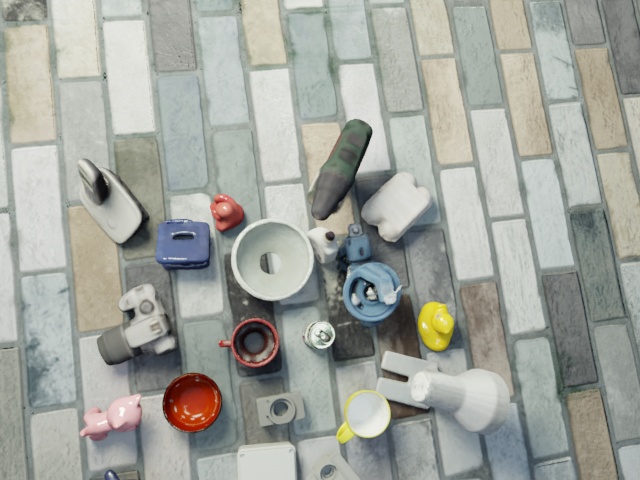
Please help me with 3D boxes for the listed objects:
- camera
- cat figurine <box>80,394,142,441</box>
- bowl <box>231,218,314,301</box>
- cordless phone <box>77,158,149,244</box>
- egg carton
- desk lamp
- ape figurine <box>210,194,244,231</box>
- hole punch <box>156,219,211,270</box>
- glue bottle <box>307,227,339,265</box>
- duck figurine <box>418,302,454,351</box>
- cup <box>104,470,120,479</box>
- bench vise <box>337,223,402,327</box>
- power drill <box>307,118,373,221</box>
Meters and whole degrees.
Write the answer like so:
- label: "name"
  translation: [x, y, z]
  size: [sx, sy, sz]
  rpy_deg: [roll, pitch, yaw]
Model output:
- label: "camera"
  translation: [-0.361, 0.172, 1.102]
  size: [0.137, 0.100, 0.143]
  rpy_deg: [-24, 85, -11]
- label: "cat figurine"
  translation: [-0.383, 0.333, 1.065]
  size: [0.128, 0.117, 0.067]
  rpy_deg: [-22, 85, -11]
- label: "bowl"
  translation: [-0.098, 0.043, 1.176]
  size: [0.167, 0.074, 0.167]
  rpy_deg: [1, 81, -8]
- label: "cordless phone"
  translation: [-0.405, -0.077, 1.092]
  size: [0.094, 0.185, 0.147]
  rpy_deg: [-42, 89, -12]
- label: "egg carton"
  translation: [0.166, -0.073, 1.238]
  size: [0.107, 0.069, 0.150]
  rpy_deg: [45, 78, 0]
- label: "desk lamp"
  translation: [0.233, 0.295, 1.117]
  size: [0.203, 0.213, 0.118]
  rpy_deg: [15, 79, -6]
- label: "ape figurine"
  translation: [-0.193, -0.057, 1.169]
  size: [0.076, 0.092, 0.078]
  rpy_deg: [16, 79, -6]
- label: "hole punch"
  translation: [-0.274, 0.006, 1.147]
  size: [0.109, 0.091, 0.101]
  rpy_deg: [-2, 81, -9]
- label: "glue bottle"
  translation: [0.011, 0.004, 1.149]
  size: [0.037, 0.173, 0.078]
  rpy_deg: [-30, 86, -12]
- label: "duck figurine"
  translation: [0.253, 0.181, 1.203]
  size: [0.077, 0.086, 0.104]
  rpy_deg: [-1, 81, -9]
- label: "cup"
  translation: [-0.357, 0.472, 1.059]
  size: [0.092, 0.095, 0.118]
  rpy_deg: [-31, 87, -12]
- label: "bench vise"
  translation: [0.088, 0.071, 1.127]
  size: [0.121, 0.219, 0.207]
  rpy_deg: [-32, 87, -12]
- label: "power drill"
  translation: [0.031, -0.123, 1.154]
  size: [0.075, 0.208, 0.230]
  rpy_deg: [25, 78, -4]
